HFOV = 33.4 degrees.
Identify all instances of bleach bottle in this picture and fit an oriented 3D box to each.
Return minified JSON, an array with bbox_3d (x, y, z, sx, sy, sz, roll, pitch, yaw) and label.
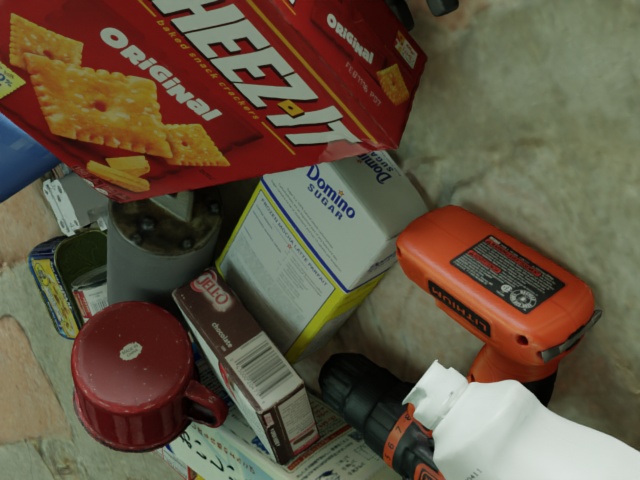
[{"bbox_3d":[0.148,0.141,0.495,0.251,0.068,0.103,38,142,9],"label":"bleach bottle"}]

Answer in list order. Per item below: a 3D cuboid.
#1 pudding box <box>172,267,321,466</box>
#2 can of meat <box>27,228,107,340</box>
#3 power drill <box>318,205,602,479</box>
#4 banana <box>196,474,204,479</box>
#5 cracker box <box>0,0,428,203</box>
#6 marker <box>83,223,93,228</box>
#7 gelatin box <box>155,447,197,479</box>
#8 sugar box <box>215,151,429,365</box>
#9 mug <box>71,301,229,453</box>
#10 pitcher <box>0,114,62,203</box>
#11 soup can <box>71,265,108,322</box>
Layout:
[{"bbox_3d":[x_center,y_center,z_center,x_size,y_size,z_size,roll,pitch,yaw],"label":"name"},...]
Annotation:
[{"bbox_3d":[-0.049,0.084,0.713,0.114,0.039,0.090,51,166,31],"label":"pudding box"},{"bbox_3d":[-0.216,0.043,0.966,0.084,0.057,0.102,-4,109,56],"label":"can of meat"},{"bbox_3d":[0.073,0.075,0.609,0.185,0.057,0.188,33,140,30],"label":"power drill"},{"bbox_3d":[-0.063,0.202,0.891,0.198,0.037,0.069,-16,99,55],"label":"banana"},{"bbox_3d":[-0.080,-0.098,0.551,0.214,0.072,0.164,-8,143,39],"label":"cracker box"},{"bbox_3d":[-0.206,-0.061,0.913,0.020,0.020,0.121,34,137,35],"label":"marker"},{"bbox_3d":[-0.131,0.163,0.961,0.073,0.030,0.089,31,135,36],"label":"gelatin box"},{"bbox_3d":[-0.004,0.001,0.668,0.093,0.048,0.176,53,143,13],"label":"sugar box"},{"bbox_3d":[-0.117,0.098,0.737,0.117,0.093,0.081,26,155,6],"label":"mug"},{"bbox_3d":[-0.258,-0.107,0.831,0.149,0.144,0.243,46,146,-21],"label":"pitcher"},{"bbox_3d":[-0.163,0.073,0.906,0.069,0.068,0.102,-2,111,53],"label":"soup can"}]
